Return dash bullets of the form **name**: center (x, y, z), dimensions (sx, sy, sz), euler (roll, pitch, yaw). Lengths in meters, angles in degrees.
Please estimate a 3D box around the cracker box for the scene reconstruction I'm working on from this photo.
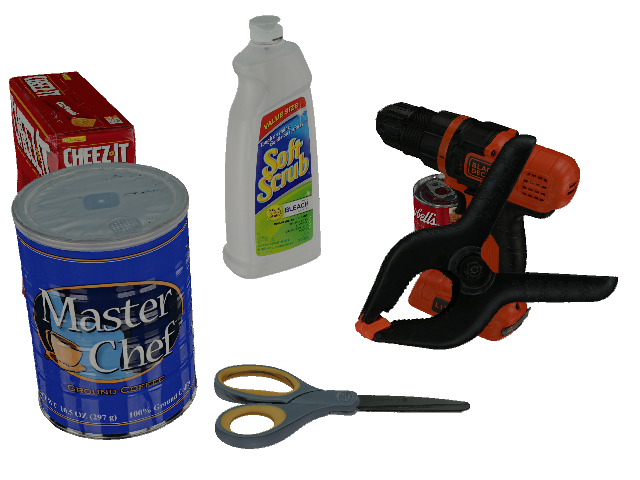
- **cracker box**: center (-0.214, -0.019, 0.918), dimensions (0.072, 0.214, 0.164), euler (-10, 28, -26)

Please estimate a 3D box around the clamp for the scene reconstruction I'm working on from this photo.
- **clamp**: center (0.106, 0.025, 0.693), dimensions (0.171, 0.120, 0.039), euler (-39, -7, -4)

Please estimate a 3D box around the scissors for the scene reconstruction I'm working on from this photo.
- **scissors**: center (0.007, 0.136, 0.821), dimensions (0.202, 0.016, 0.096), euler (10, 35, 15)

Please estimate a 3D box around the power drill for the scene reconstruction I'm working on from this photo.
- **power drill**: center (0.122, -0.017, 0.921), dimensions (0.185, 0.188, 0.057), euler (25, 40, 30)

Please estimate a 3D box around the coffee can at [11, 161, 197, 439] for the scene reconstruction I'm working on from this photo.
- **coffee can**: center (-0.130, 0.036, 0.660), dimensions (0.103, 0.140, 0.103), euler (1, 29, -1)

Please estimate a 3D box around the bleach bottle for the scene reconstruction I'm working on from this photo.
- **bleach bottle**: center (-0.053, -0.092, 1.043), dimensions (0.102, 0.251, 0.068), euler (-16, 31, -24)

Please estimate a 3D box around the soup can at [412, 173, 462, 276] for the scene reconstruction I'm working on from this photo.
- **soup can**: center (0.135, -0.012, 1.153), dimensions (0.068, 0.102, 0.068), euler (-4, 33, 2)
